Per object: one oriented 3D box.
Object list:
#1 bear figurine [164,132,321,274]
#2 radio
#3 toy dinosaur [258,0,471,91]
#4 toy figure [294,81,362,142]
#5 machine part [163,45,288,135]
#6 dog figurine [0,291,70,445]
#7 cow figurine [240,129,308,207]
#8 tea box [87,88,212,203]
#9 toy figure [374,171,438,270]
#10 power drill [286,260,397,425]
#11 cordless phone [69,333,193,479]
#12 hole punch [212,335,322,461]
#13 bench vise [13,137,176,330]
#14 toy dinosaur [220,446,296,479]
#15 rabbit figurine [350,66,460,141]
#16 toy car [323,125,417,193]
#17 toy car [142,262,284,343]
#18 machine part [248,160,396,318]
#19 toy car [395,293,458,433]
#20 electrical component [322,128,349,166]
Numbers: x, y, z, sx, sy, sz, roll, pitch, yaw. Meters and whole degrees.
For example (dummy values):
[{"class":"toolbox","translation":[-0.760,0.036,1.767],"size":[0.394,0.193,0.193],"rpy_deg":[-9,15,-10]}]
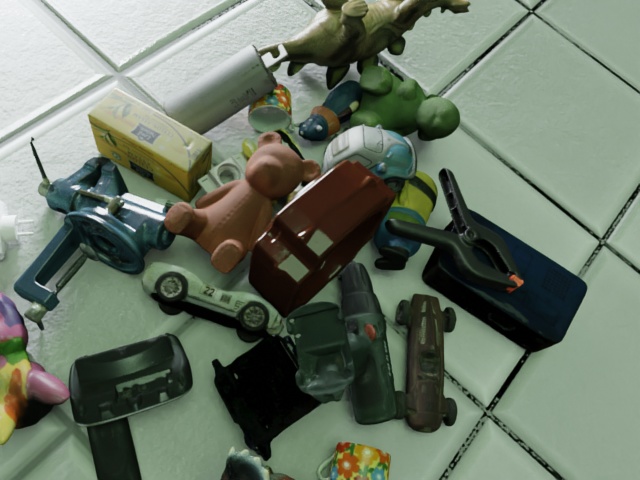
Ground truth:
[{"class":"bear figurine","translation":[-0.096,-0.059,0.737],"size":[0.120,0.132,0.196],"rpy_deg":[41,93,5]},{"class":"radio","translation":[0.285,0.065,0.843],"size":[0.230,0.073,0.131],"rpy_deg":[33,64,6]},{"class":"toy dinosaur","translation":[0.038,-0.345,0.911],"size":[0.472,0.198,0.105],"rpy_deg":[-14,68,-12]},{"class":"toy figure","translation":[0.020,-0.215,0.924],"size":[0.154,0.064,0.057],"rpy_deg":[-48,111,-25]},{"class":"machine part","translation":[-0.155,-0.228,0.842],"size":[0.243,0.079,0.079],"rpy_deg":[-29,72,8]},{"class":"dog figurine","translation":[-0.385,0.122,0.615],"size":[0.219,0.191,0.108],"rpy_deg":[38,55,24]},{"class":"cow figurine","translation":[-0.049,-0.101,0.853],"size":[0.098,0.068,0.167],"rpy_deg":[-31,76,-30]},{"class":"tea box","translation":[-0.251,-0.140,0.808],"size":[0.170,0.098,0.068],"rpy_deg":[28,62,3]},{"class":"toy figure","translation":[0.134,-0.033,0.852],"size":[0.089,0.082,0.180],"rpy_deg":[29,53,-19]},{"class":"power drill","translation":[0.033,0.125,0.700],"size":[0.086,0.207,0.232],"rpy_deg":[-15,74,15]},{"class":"cordless phone","translation":[-0.223,0.218,0.665],"size":[0.147,0.089,0.184],"rpy_deg":[-13,80,-19]},{"class":"hole punch","translation":[-0.062,0.194,0.707],"size":[0.116,0.092,0.142],"rpy_deg":[-35,78,6]},{"class":"bench vise","translation":[-0.323,-0.003,0.717],"size":[0.224,0.128,0.240],"rpy_deg":[26,58,5]},{"class":"toy dinosaur","translation":[0.022,0.333,0.589],"size":[0.405,0.192,0.131],"rpy_deg":[16,65,-3]},{"class":"rabbit figurine","translation":[0.159,-0.206,0.908],"size":[0.170,0.121,0.159],"rpy_deg":[24,14,31]},{"class":"toy car","translation":[0.061,-0.123,0.830],"size":[0.162,0.102,0.109],"rpy_deg":[-20,44,25]},{"class":"toy car","translation":[-0.145,0.087,0.735],"size":[0.202,0.073,0.056],"rpy_deg":[20,63,-2]},{"class":"machine part","translation":[-0.002,-0.002,0.737],"size":[0.087,0.201,0.201],"rpy_deg":[42,64,10]},{"class":"toy car","translation":[0.153,0.171,0.775],"size":[0.089,0.053,0.202],"rpy_deg":[10,64,-4]},{"class":"electrical component","translation":[0.043,-0.149,0.919],"size":[0.063,0.021,0.094],"rpy_deg":[30,62,2]}]
